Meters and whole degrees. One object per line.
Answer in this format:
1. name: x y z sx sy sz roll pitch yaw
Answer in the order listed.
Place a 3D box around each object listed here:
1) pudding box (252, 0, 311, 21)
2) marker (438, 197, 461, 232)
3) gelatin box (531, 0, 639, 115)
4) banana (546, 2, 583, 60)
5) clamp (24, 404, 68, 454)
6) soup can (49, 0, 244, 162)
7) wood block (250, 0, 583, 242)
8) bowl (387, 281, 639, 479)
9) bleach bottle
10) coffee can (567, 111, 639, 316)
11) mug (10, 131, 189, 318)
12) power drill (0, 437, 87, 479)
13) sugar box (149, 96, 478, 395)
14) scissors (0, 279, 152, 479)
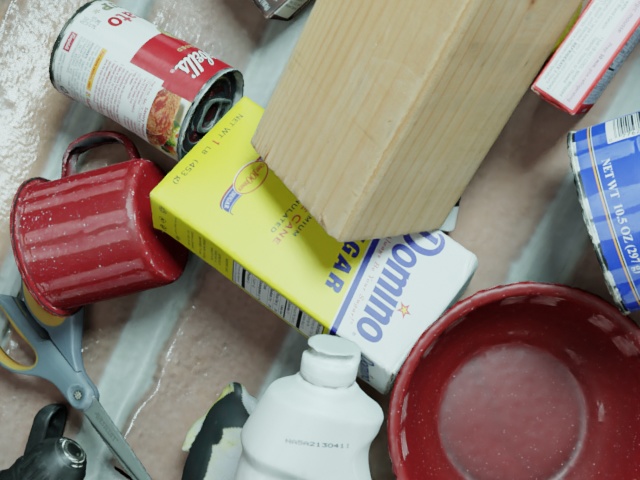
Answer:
1. pudding box: -0.025 -0.201 0.634 0.090 0.039 0.113 -39 84 20
2. marker: 0.082 -0.065 0.625 0.020 0.020 0.121 15 102 17
3. gelatin box: 0.152 -0.110 0.566 0.030 0.073 0.089 36 107 11
4. banana: 0.106 -0.182 0.586 0.069 0.037 0.198 -12 89 2
5. clamp: -0.207 0.197 0.755 0.172 0.039 0.120 -33 75 19
6. soup can: -0.107 -0.098 0.662 0.102 0.068 0.068 30 106 14
7. wood block: 0.056 -0.107 0.553 0.091 0.090 0.206 50 128 30
8. bowl: 0.115 0.104 0.602 0.162 0.055 0.162 0 87 -3
9. bleach bottle: -0.005 0.175 0.606 0.102 0.068 0.251 5 107 -17
10. coffee can: 0.210 -0.028 0.542 0.140 0.102 0.103 -17 91 21
11. mug: -0.137 -0.015 0.679 0.082 0.093 0.117 -13 68 16
12. power drill: -0.256 0.141 0.731 0.185 0.057 0.188 -43 68 18
13. sugar box: -0.004 0.001 0.628 0.176 0.048 0.093 34 66 13
14. scissors: -0.154 0.083 0.711 0.202 0.016 0.096 32 100 25
